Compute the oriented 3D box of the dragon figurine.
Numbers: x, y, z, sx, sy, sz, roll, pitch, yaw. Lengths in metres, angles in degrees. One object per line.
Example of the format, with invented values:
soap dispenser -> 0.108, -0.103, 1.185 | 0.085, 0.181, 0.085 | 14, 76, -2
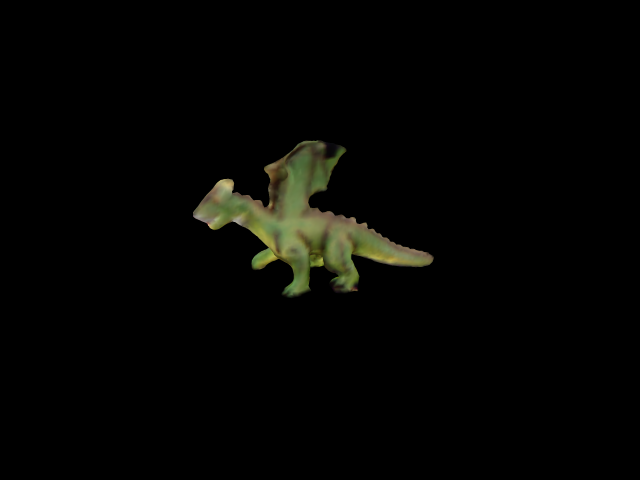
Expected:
dragon figurine -> 0.003, -0.043, 0.850 | 0.411, 0.238, 0.124 | -7, 25, -14
